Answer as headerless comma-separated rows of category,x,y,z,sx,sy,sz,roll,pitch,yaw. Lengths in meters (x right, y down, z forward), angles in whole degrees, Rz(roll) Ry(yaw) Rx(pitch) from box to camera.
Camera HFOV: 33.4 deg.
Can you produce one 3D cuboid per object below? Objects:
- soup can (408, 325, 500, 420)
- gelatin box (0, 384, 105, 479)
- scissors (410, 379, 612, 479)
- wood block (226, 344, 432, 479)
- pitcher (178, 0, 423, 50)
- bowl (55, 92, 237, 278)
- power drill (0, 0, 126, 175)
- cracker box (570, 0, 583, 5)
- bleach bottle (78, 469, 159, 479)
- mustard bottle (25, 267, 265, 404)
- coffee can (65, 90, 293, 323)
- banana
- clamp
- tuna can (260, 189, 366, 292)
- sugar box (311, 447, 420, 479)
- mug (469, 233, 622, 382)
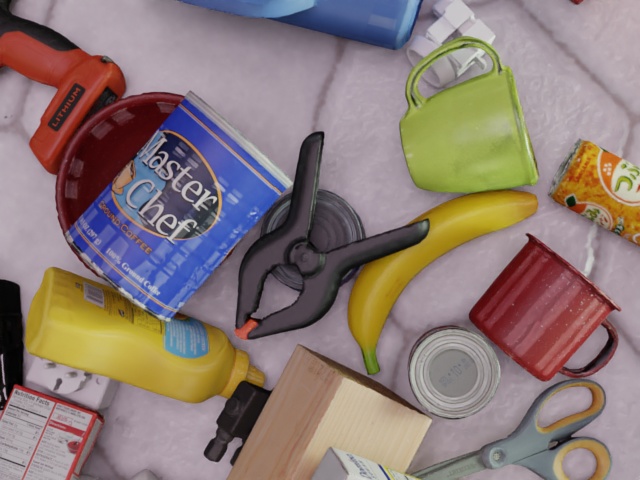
soup can,0.101,0.100,0.819,0.068,0.102,0.068,0,86,5
gelatin box,-0.221,0.167,0.837,0.073,0.030,0.089,17,70,9
scissors,0.147,0.179,0.819,0.201,0.016,0.096,-30,95,-19
wood block,-0.014,0.198,0.815,0.090,0.090,0.206,28,89,-27
pitcher,-0.035,-0.229,0.839,0.243,0.145,0.149,18,88,3
bowl,-0.130,-0.037,0.874,0.162,0.055,0.162,0,86,5
power drill,-0.273,-0.136,0.893,0.188,0.057,0.184,35,89,7
cracker box,0.162,-0.273,0.784,0.164,0.213,0.072,44,92,7
bleach bottle,-0.221,0.229,0.861,0.251,0.068,0.102,-12,82,2
mustard bottle,-0.131,0.084,0.838,0.191,0.096,0.058,21,105,-21
coffee can,-0.104,-0.024,0.790,0.103,0.103,0.140,42,90,7
banana,0.086,0.016,0.862,0.198,0.037,0.069,-45,102,2
clamp,0.001,0.015,0.831,0.120,0.039,0.171,32,95,12
tuna can,-0.006,0.001,0.870,0.086,0.033,0.086,0,86,5
sugar box,0.063,0.221,0.771,0.176,0.048,0.093,23,100,-27
mug,0.178,0.062,0.826,0.117,0.093,0.081,38,95,-15
